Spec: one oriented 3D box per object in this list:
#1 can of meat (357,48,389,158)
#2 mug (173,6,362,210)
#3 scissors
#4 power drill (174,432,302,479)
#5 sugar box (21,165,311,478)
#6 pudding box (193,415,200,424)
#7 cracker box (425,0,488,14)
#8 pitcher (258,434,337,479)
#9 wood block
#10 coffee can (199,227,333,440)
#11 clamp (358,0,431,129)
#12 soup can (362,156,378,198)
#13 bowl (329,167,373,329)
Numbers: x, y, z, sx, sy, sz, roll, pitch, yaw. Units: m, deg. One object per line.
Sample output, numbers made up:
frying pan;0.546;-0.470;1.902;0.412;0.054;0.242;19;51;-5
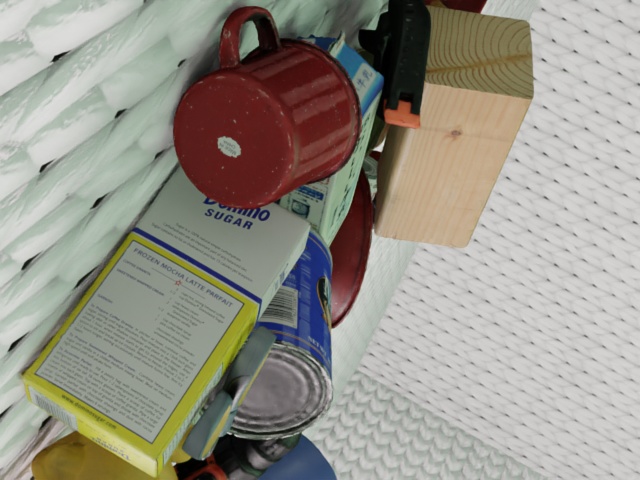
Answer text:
can of meat;0.045;-0.131;1.015;0.102;0.057;0.084;-63;174;14
mug;-0.035;-0.078;0.627;0.081;0.093;0.117;-37;124;-58
scissors;-0.072;0.128;0.692;0.096;0.016;0.202;-54;174;-43
power drill;-0.109;0.213;0.859;0.185;0.057;0.187;-38;176;24
sugar box;-0.088;0.042;0.641;0.176;0.093;0.048;-56;172;-29
pudding box;-0.111;0.131;1.007;0.113;0.039;0.090;-53;169;-36
cracker box;0.156;-0.312;0.913;0.164;0.072;0.213;113;2;-80
pitcher;-0.106;0.301;1.097;0.242;0.145;0.149;-22;162;-30
wood block;0.111;-0.091;0.926;0.206;0.090;0.090;104;-8;-54
coffee can;-0.041;0.062;0.798;0.140;0.102;0.103;-90;-162;-50
clamp;0.060;-0.158;0.848;0.165;0.036;0.210;111;-15;-53
soup can;0.017;-0.040;1.107;0.102;0.068;0.068;-65;171;23
bowl;-0.007;0.001;1.000;0.162;0.055;0.162;-172;-90;-71
